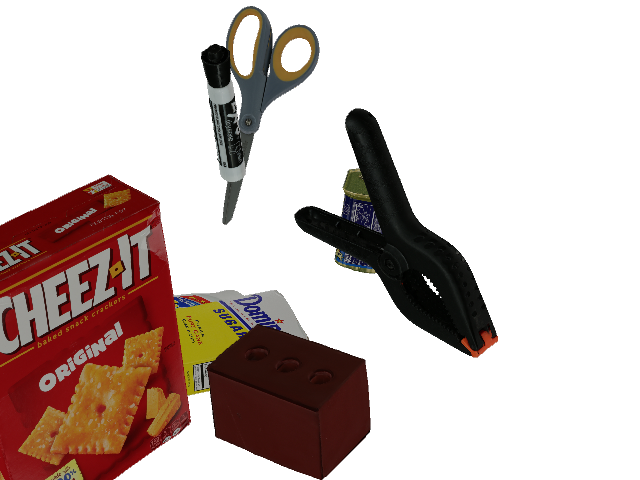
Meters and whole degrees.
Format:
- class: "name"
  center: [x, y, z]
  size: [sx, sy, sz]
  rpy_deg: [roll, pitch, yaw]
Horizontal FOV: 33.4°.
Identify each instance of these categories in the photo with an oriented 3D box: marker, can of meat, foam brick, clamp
- class: "marker"
  center: [-0.066, -0.086, 0.730]
  size: [0.020, 0.020, 0.121]
  rpy_deg: [0, -38, 3]
- class: "can of meat"
  center: [0.048, -0.021, 1.123]
  size: [0.057, 0.084, 0.102]
  rpy_deg: [10, 19, 3]
- class: "foam brick"
  center: [-0.018, 0.091, 0.609]
  size: [0.078, 0.051, 0.052]
  rpy_deg: [15, 33, 29]
- class: "clamp"
  center: [0.066, 0.002, 0.855]
  size: [0.036, 0.210, 0.165]
  rpy_deg: [-33, -21, -30]

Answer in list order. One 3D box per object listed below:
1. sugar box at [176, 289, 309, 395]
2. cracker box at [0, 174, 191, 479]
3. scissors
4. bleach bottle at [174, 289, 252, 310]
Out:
- class: "sugar box"
  center: [-0.107, 0.100, 1.012]
  size: [0.176, 0.048, 0.093]
  rpy_deg: [-13, 33, -16]
- class: "cracker box"
  center: [-0.182, 0.084, 0.777]
  size: [0.072, 0.214, 0.163]
  rpy_deg: [24, 41, 36]
- class: "scissors"
  center: [-0.047, -0.117, 0.990]
  size: [0.096, 0.202, 0.016]
  rpy_deg: [-2, -1, 6]
- class: "bleach bottle"
  center: [-0.185, 0.103, 1.338]
  size: [0.250, 0.068, 0.103]
  rpy_deg: [-13, 29, -37]
